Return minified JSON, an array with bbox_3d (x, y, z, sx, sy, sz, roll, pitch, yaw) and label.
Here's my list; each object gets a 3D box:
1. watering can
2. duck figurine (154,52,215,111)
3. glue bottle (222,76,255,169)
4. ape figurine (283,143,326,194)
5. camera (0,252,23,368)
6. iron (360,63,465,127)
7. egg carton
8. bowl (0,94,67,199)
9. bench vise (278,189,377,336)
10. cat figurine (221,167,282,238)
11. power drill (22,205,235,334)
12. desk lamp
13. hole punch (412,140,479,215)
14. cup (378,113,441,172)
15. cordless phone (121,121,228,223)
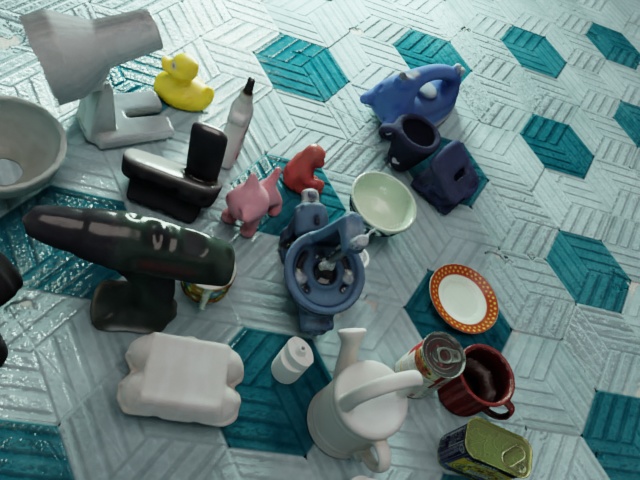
[{"bbox_3d":[0.055,0.197,0.720,0.101,0.194,0.172,-26,72,-33],"label":"watering can"},{"bbox_3d":[-0.227,-0.275,0.974,0.104,0.086,0.077,23,53,-8],"label":"duck figurine"},{"bbox_3d":[-0.128,-0.192,0.907,0.037,0.173,0.078,19,54,-10],"label":"glue bottle"},{"bbox_3d":[-0.018,-0.124,0.960,0.076,0.092,0.078,11,56,-16],"label":"ape figurine"},{"bbox_3d":[-0.410,0.077,0.661,0.143,0.100,0.137,40,53,6],"label":"camera"},{"bbox_3d":[0.213,-0.300,1.138,0.259,0.141,0.118,-22,70,-32],"label":"iron"},{"bbox_3d":[-0.171,0.175,0.718,0.150,0.069,0.107,12,55,-15],"label":"egg carton"},{"bbox_3d":[-0.438,-0.117,0.790,0.168,0.074,0.167,11,56,-16],"label":"bowl"},{"bbox_3d":[-0.003,0.005,0.803,0.122,0.219,0.207,-15,66,-30],"label":"bench vise"},{"bbox_3d":[-0.099,-0.065,0.872,0.067,0.117,0.128,38,53,4],"label":"cat figurine"},{"bbox_3d":[-0.227,0.039,0.695,0.230,0.208,0.075,6,57,-19],"label":"power drill"},{"bbox_3d":[-0.315,-0.240,0.834,0.204,0.213,0.118,-17,67,-30],"label":"desk lamp"},{"bbox_3d":[0.246,-0.118,1.068,0.101,0.091,0.109,44,53,9],"label":"hole punch"},{"bbox_3d":[0.152,-0.174,1.061,0.118,0.095,0.091,7,57,-19],"label":"cup"},{"bbox_3d":[-0.205,-0.121,0.821,0.148,0.185,0.094,18,54,-11],"label":"cordless phone"}]
